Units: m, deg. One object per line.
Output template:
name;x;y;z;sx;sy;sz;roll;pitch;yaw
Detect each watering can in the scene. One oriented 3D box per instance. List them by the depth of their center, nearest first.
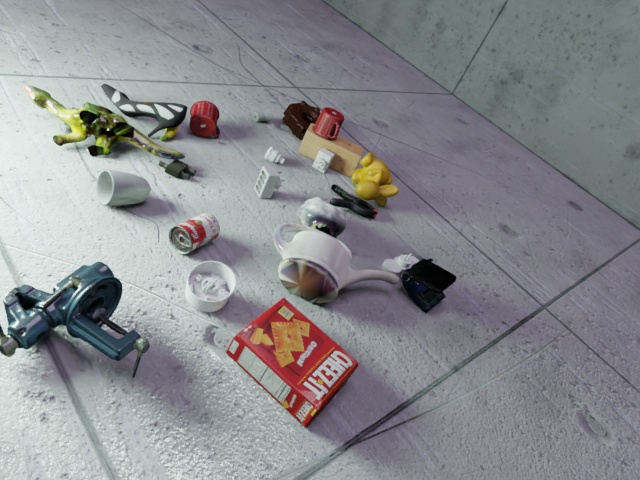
watering can;0.032;0.069;1.271;0.348;0.102;0.229;27;35;0

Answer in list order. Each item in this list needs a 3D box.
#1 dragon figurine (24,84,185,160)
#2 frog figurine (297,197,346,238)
dragon figurine;-0.579;-0.320;1.394;0.408;0.120;0.248;15;26;-32
frog figurine;0.004;-0.072;1.434;0.137;0.119;0.163;4;48;-1
